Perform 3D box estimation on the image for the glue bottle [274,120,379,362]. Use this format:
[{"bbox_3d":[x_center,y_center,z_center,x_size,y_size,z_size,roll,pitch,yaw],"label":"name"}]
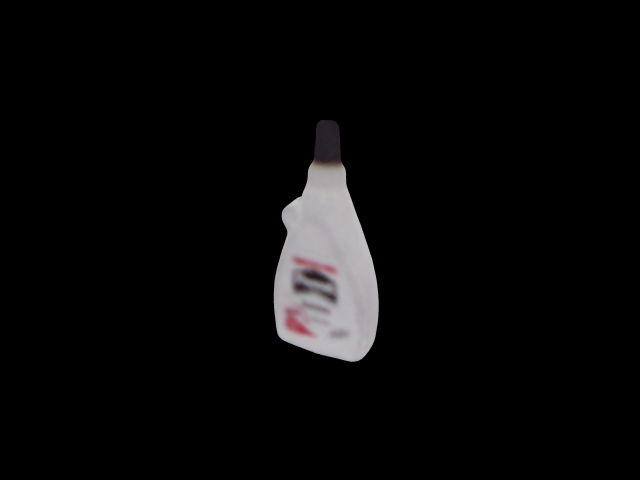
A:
[{"bbox_3d":[0.004,0.001,0.400,0.078,0.173,0.037,11,29,21],"label":"glue bottle"}]
